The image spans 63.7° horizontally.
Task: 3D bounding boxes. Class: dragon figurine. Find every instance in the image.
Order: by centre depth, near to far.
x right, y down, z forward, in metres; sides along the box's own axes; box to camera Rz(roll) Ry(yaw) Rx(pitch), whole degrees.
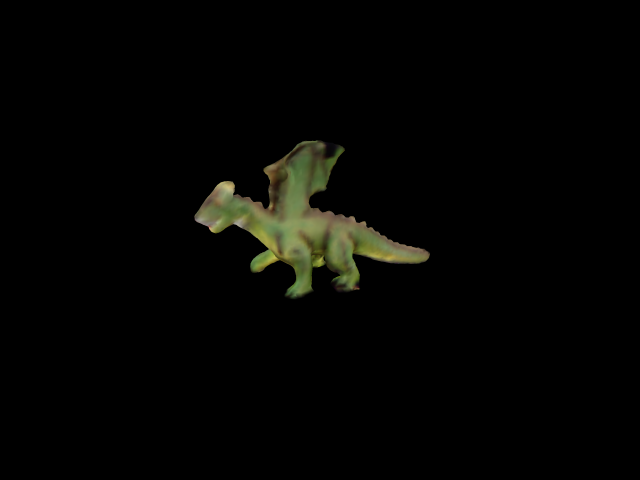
[{"bbox_3d":[0.003,-0.043,0.850,0.411,0.238,0.124,-9,25,-18],"label":"dragon figurine"}]
